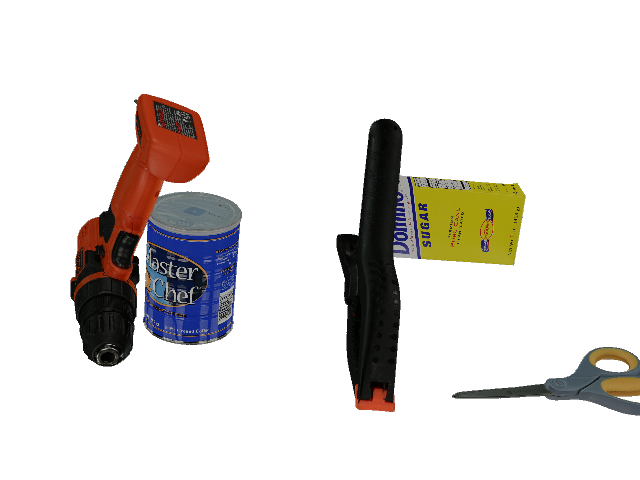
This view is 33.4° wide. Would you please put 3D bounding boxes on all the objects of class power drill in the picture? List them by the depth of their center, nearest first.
[{"bbox_3d":[-0.154,-0.012,0.877,0.057,0.188,0.184,18,27,-25],"label":"power drill"}]

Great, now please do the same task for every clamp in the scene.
[{"bbox_3d":[0.039,0.025,0.797,0.036,0.210,0.165,4,-42,-7],"label":"clamp"}]

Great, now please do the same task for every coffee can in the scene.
[{"bbox_3d":[-0.143,0.030,1.182,0.103,0.140,0.103,5,25,-3],"label":"coffee can"}]

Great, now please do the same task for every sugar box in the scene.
[{"bbox_3d":[0.145,-0.024,1.255,0.176,0.093,0.048,2,23,-5],"label":"sugar box"}]

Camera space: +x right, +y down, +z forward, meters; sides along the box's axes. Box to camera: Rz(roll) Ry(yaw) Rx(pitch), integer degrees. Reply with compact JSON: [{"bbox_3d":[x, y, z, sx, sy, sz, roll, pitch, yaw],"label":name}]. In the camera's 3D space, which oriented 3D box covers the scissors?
[{"bbox_3d":[0.209,0.119,0.931,0.201,0.016,0.096,6,28,-4],"label":"scissors"}]
